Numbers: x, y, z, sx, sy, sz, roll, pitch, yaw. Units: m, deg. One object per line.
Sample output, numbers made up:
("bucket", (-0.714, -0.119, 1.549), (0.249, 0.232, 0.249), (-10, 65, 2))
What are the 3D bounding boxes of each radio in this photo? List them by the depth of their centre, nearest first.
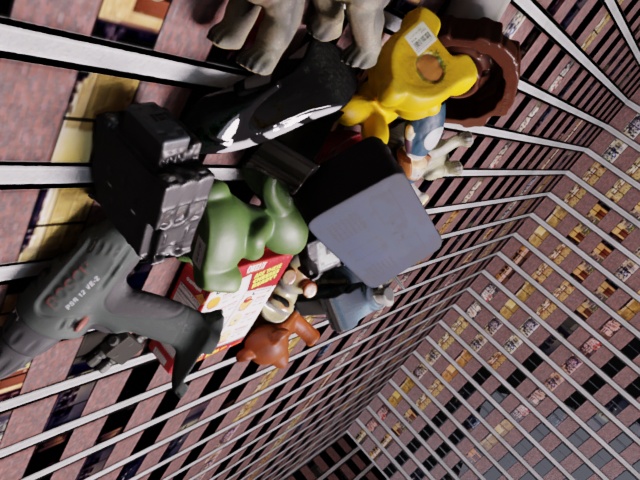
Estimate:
("radio", (0.070, -0.028, 0.709), (0.131, 0.073, 0.229), (-32, 147, 10))

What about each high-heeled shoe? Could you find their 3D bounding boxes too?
("high-heeled shoe", (-0.053, -0.156, 0.618), (0.145, 0.086, 0.249), (-24, -173, 33))

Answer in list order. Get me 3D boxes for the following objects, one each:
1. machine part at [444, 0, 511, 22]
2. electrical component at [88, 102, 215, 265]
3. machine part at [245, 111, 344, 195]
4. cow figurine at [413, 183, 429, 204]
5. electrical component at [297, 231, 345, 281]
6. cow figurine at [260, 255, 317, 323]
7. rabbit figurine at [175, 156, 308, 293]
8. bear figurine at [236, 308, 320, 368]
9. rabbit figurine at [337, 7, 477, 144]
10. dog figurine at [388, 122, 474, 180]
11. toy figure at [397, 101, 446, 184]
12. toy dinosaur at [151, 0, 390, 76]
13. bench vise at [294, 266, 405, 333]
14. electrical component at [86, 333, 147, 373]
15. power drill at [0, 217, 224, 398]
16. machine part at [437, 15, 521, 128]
("machine part", (0.237, -0.360, 0.737), (0.079, 0.079, 0.243), (-23, 149, -43))
("electrical component", (-0.163, -0.060, 0.510), (0.058, 0.115, 0.134), (-27, 152, -46))
("machine part", (-0.025, -0.115, 0.635), (0.139, 0.084, 0.039), (-55, 167, -35))
("cow figurine", (0.137, -0.073, 1.052), (0.068, 0.098, 0.167), (-44, 180, -19))
("electrical component", (-0.002, -0.002, 0.824), (0.075, 0.048, 0.119), (-27, 127, -22))
("cow figurine", (-0.044, 0.054, 0.932), (0.195, 0.085, 0.127), (-59, -163, -4))
("rabbit figurine", (-0.090, -0.027, 0.698), (0.170, 0.121, 0.159), (-3, 112, -38))
("bear figurine", (-0.076, 0.192, 1.002), (0.120, 0.131, 0.196), (-33, -167, 5))
("rabbit figurine", (0.099, -0.191, 0.715), (0.162, 0.122, 0.173), (-53, -166, -12))
("dog figurine", (0.148, -0.146, 0.951), (0.191, 0.121, 0.172), (-23, 148, -16))
("toy figure", (0.144, -0.140, 0.810), (0.064, 0.058, 0.154), (0, 129, -16))
("toy dinosaur", (0.036, -0.272, 0.512), (0.471, 0.105, 0.198), (-30, 150, -43))
("bench vise", (0.072, 0.079, 0.982), (0.240, 0.129, 0.224), (-30, -179, -43))
("electrical component", (-0.288, 0.154, 0.779), (0.094, 0.021, 0.063), (-38, 156, -16))
("power drill", (-0.230, 0.099, 0.609), (0.232, 0.207, 0.086), (-54, -163, 8))
("machine part", (0.200, -0.239, 0.772), (0.179, 0.179, 0.056), (88, 18, -60))
